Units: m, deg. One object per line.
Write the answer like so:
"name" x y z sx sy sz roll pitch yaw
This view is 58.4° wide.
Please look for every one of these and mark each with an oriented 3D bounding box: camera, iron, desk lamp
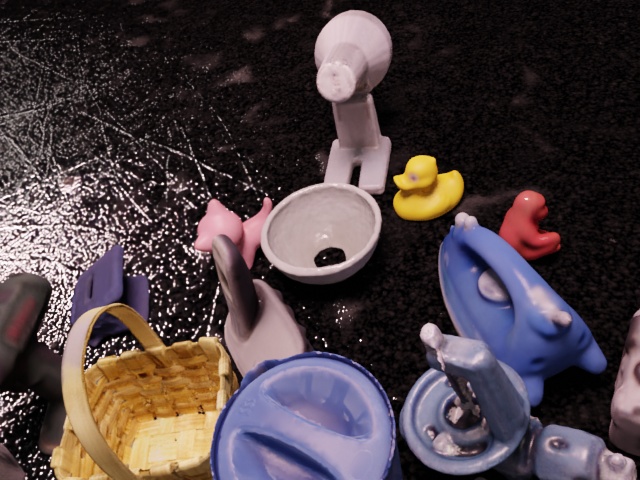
"camera" 0.359 0.135 0.543 0.136 0.101 0.143 14 54 27
"iron" 0.199 0.046 0.644 0.118 0.142 0.257 -25 47 -6
"desk lamp" 0.051 -0.211 0.872 0.117 0.214 0.203 -2 49 15

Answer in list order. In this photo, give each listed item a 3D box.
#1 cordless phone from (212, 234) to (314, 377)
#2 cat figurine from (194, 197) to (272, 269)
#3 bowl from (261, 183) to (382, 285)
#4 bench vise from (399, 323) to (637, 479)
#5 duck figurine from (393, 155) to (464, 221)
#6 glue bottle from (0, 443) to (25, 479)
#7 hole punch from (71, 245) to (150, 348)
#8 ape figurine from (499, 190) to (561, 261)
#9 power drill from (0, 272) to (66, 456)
"cordless phone" -0.075 0.090 0.657 0.094 0.185 0.147 -33 48 -13
"cat figurine" -0.116 -0.014 0.810 0.128 0.118 0.067 -29 47 -10
"bowl" 0.007 0.003 0.787 0.167 0.075 0.167 -8 47 9
"bench vise" 0.165 0.147 0.509 0.207 0.220 0.121 -1 49 16
"duck figurine" 0.151 -0.083 0.814 0.104 0.086 0.077 -18 46 1
"glue bottle" -0.406 0.227 0.640 0.077 0.173 0.037 28 62 35
"hole punch" -0.303 0.077 0.802 0.101 0.091 0.108 -19 46 0
"ape figurine" 0.263 -0.023 0.722 0.076 0.092 0.077 -11 47 8
"power drill" -0.336 0.161 0.655 0.075 0.209 0.229 -13 47 5
